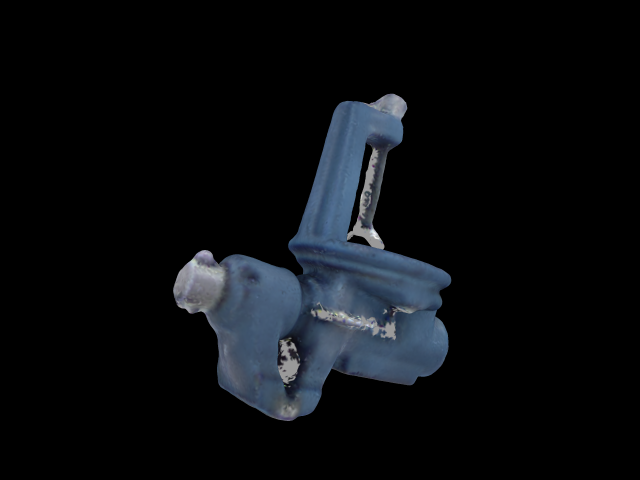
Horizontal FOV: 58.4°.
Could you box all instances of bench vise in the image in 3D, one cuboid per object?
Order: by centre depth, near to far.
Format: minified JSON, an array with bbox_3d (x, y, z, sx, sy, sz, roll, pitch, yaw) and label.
[{"bbox_3d":[0.013,0.002,0.393,0.121,0.220,0.208,1,2,38],"label":"bench vise"}]
